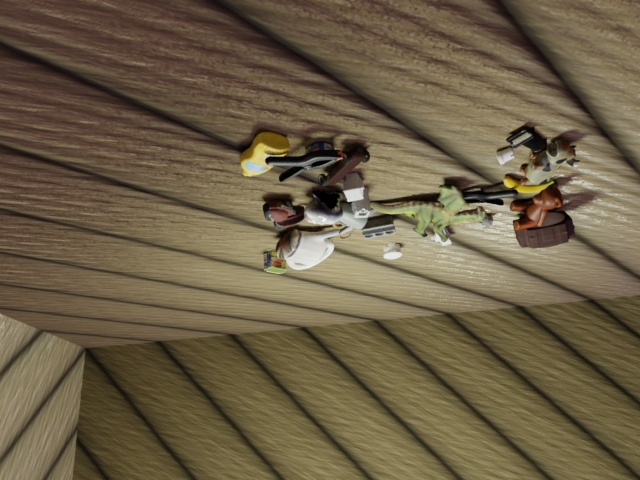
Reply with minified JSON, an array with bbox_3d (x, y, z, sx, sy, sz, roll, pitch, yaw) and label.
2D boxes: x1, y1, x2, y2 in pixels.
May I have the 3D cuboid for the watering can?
[{"bbox_3d":[-0.030,0.009,2.014,0.223,0.106,0.342,16,135,-36],"label":"watering can"}]

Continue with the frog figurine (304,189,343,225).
[{"bbox_3d":[0.005,-0.088,1.754,0.138,0.124,0.156,-14,152,-33],"label":"frog figurine"}]

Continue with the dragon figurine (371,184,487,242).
[{"bbox_3d":[0.399,-0.123,1.805,0.409,0.125,0.237,16,139,-16],"label":"dragon figurine"}]
